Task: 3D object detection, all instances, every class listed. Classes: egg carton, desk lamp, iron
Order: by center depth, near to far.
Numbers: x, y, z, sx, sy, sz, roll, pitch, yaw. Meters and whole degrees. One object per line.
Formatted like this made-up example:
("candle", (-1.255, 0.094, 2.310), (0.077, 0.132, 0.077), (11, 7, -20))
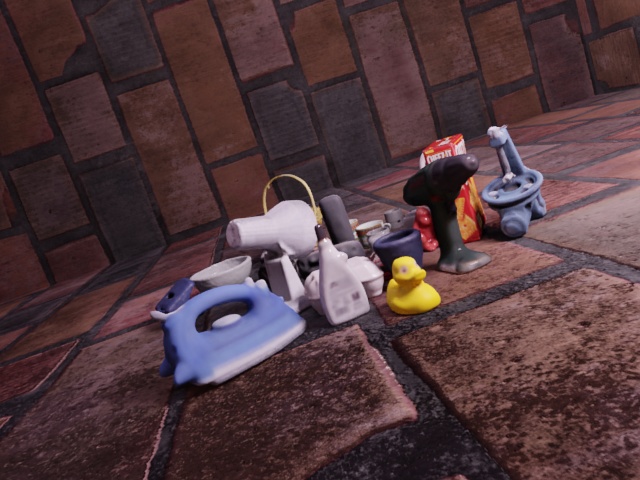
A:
("iron", (-0.147, 0.135, 0.944), (0.259, 0.141, 0.118), (-25, 12, -30))
("egg carton", (0.044, 0.083, 1.079), (0.150, 0.069, 0.107), (-20, 10, -6))
("desk lamp", (-0.089, 0.041, 1.133), (0.117, 0.214, 0.204), (-7, 15, 47))

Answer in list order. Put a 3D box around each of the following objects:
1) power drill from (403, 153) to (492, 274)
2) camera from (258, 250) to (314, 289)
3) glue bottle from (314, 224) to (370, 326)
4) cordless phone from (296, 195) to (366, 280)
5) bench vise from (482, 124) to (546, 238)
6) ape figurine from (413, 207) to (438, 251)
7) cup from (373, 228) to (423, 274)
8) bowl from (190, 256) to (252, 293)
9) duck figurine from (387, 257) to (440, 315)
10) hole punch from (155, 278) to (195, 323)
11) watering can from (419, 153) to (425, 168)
("power drill", (0.236, -0.050, 1.040), (0.076, 0.208, 0.229), (-22, 11, -19))
("camera", (-0.099, 0.057, 1.387), (0.142, 0.101, 0.137), (-10, 14, 41))
("glue bottle", (0.024, 0.054, 0.973), (0.078, 0.173, 0.037), (-21, 11, -9))
("cordless phone", (0.011, 0.004, 1.228), (0.147, 0.185, 0.094), (-18, 10, 4))
("bench vise", (0.385, -0.132, 1.174), (0.121, 0.220, 0.208), (-16, 11, 17))
("ape figurine", (0.232, -0.027, 1.259), (0.078, 0.092, 0.076), (-21, 10, -12))
("cup", (0.150, 0.035, 1.073), (0.092, 0.095, 0.117), (-21, 10, -10))
("bowl", (-0.246, 0.104, 1.481), (0.167, 0.075, 0.167), (-18, 10, 4))
("duck figurine", (0.142, 0.069, 0.932), (0.078, 0.086, 0.104), (-24, 11, -25))
("hole punch", (-0.341, 0.149, 1.366), (0.101, 0.091, 0.108), (-25, 12, -31))
("watering can", (0.313, -0.149, 1.472), (0.101, 0.194, 0.172), (-20, 10, -6))
